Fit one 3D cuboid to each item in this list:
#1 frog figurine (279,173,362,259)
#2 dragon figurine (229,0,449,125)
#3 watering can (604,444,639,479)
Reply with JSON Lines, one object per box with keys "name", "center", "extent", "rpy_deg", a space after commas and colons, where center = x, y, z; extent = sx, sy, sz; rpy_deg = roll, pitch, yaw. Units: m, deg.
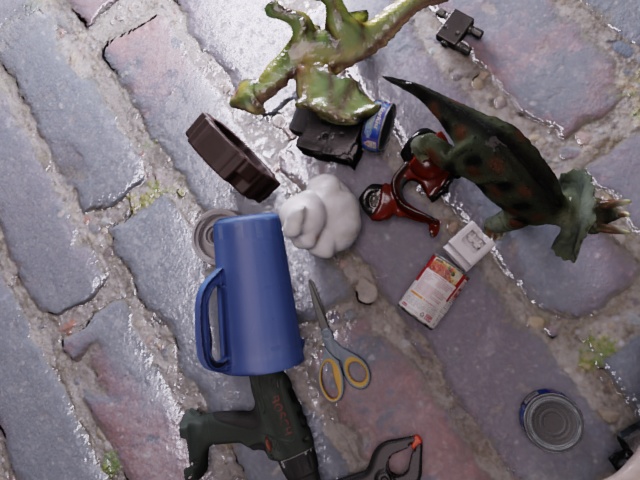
{"name": "frog figurine", "center": [0.002, -0.041, 0.820], "extent": [0.123, 0.158, 0.138], "rpy_deg": [10, 84, 12]}
{"name": "dragon figurine", "center": [0.040, -0.295, 0.860], "extent": [0.410, 0.120, 0.246], "rpy_deg": [-10, 73, 6]}
{"name": "watering can", "center": [0.497, 0.216, 0.657], "extent": [0.347, 0.101, 0.230], "rpy_deg": [-7, 54, 6]}
